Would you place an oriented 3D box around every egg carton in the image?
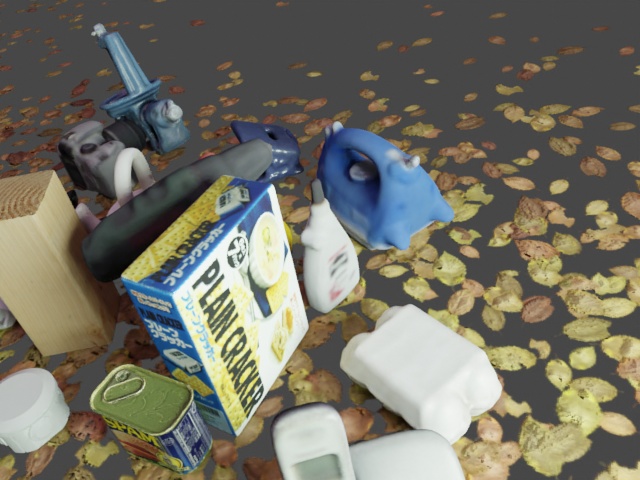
[{"bbox_3d":[0.099,0.132,0.573,0.107,0.069,0.149,-35,45,-26],"label":"egg carton"}]

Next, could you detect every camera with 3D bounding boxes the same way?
[{"bbox_3d":[-0.367,-0.159,0.997,0.142,0.101,0.137,21,50,33],"label":"camera"}]

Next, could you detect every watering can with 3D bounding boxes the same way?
[{"bbox_3d":[-0.227,-0.024,0.733,0.173,0.194,0.100,-20,41,-11],"label":"watering can"}]

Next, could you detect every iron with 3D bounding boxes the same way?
[{"bbox_3d":[0.061,-0.096,0.794,0.119,0.142,0.257,-31,44,-22],"label":"iron"}]

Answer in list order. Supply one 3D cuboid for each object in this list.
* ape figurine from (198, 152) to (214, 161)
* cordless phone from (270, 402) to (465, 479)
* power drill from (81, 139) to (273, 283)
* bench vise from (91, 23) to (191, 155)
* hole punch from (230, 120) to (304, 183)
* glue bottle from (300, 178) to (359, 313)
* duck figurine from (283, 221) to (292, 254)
[{"bbox_3d":[-0.162,-0.094,0.881,0.076,0.092,0.077,-6,40,6],"label":"ape figurine"},{"bbox_3d":[0.039,0.182,0.437,0.147,0.185,0.094,-17,40,-7],"label":"cordless phone"},{"bbox_3d":[-0.141,0.009,0.663,0.230,0.209,0.075,-26,42,-18],"label":"power drill"},{"bbox_3d":[-0.319,-0.277,1.032,0.206,0.220,0.122,10,44,23],"label":"bench vise"},{"bbox_3d":[-0.086,-0.155,0.936,0.101,0.091,0.108,-21,41,-11],"label":"hole punch"},{"bbox_3d":[0.006,0.002,0.666,0.037,0.173,0.078,20,49,32],"label":"glue bottle"},{"bbox_3d":[-0.084,-0.024,0.785,0.077,0.086,0.104,-24,41,-15],"label":"duck figurine"}]
